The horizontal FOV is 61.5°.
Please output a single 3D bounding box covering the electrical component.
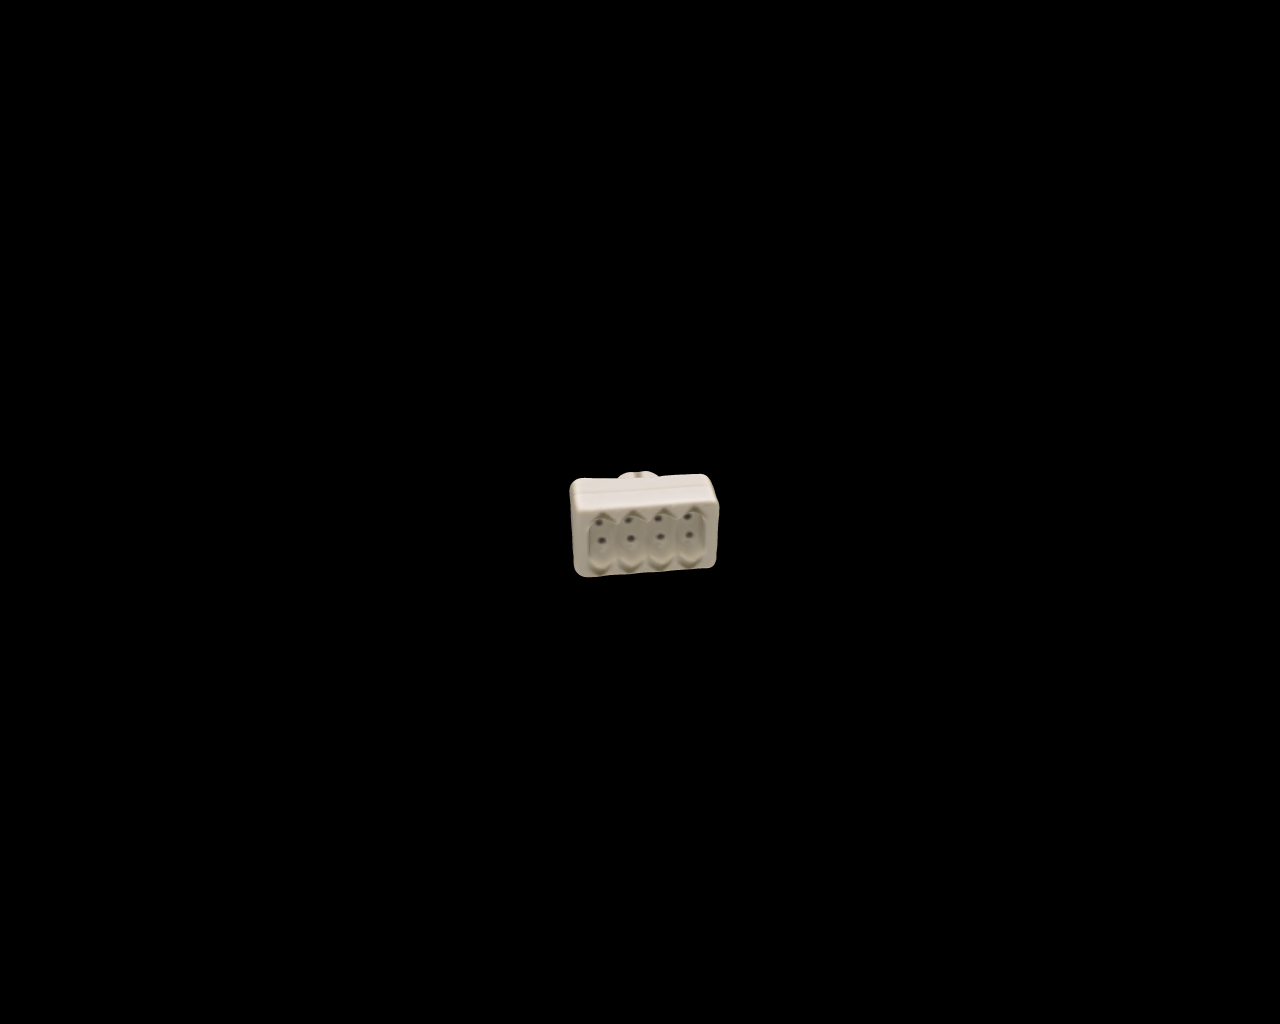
[{"bbox_3d":[0.001,-0.003,0.650,0.083,0.047,0.076,-3,32,-5],"label":"electrical component"}]
